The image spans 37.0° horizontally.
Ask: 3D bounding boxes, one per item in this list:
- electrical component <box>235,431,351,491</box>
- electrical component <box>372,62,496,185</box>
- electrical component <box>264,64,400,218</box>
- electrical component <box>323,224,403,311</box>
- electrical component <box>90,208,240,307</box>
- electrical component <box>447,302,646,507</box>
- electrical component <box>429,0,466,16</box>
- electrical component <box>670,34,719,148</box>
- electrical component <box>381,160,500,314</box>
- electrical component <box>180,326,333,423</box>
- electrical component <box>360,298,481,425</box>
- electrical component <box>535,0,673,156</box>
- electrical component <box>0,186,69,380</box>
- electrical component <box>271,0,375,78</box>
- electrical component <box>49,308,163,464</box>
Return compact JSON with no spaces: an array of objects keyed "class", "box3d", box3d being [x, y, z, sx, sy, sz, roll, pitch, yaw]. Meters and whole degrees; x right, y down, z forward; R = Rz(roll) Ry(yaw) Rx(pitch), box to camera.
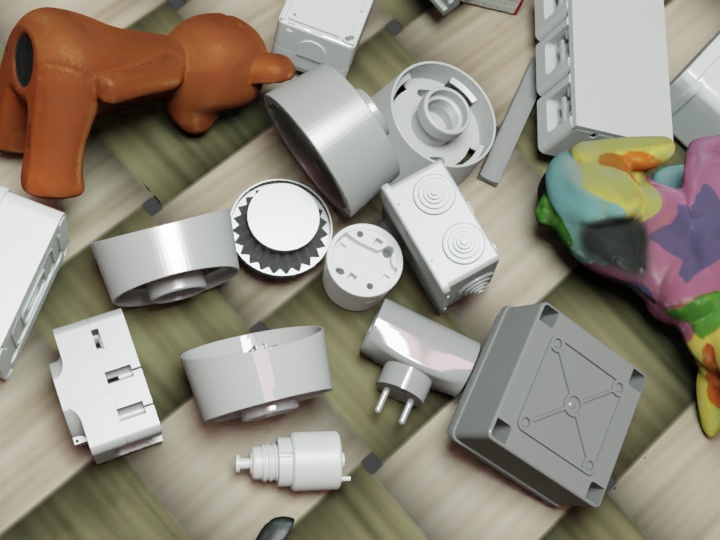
[{"class":"electrical component","box3d":[-0.046,0.132,0.739,0.078,0.040,0.040,0,72,-10]},{"class":"electrical component","box3d":[0.053,-0.110,0.838,0.099,0.064,0.099,8,68,-21]},{"class":"electrical component","box3d":[-0.014,-0.099,0.781,0.060,0.108,0.108,-36,80,-8]},{"class":"electrical component","box3d":[0.000,0.000,0.788,0.055,0.047,0.055,3,71,-9]},{"class":"electrical component","box3d":[-0.134,-0.012,0.745,0.099,0.099,0.064,-14,80,-14]},{"class":"electrical component","box3d":[0.132,0.095,0.755,0.109,0.056,0.108,35,68,-20]},{"class":"electrical component","box3d":[0.085,-0.256,0.854,0.089,0.050,0.055,-38,83,-17]},{"class":"electrical component","box3d":[0.298,-0.157,0.875,0.057,0.078,0.113,44,70,3]},{"class":"electrical component","box3d":[0.058,-0.023,0.779,0.048,0.099,0.099,-29,78,-4]},{"class":"electrical component","box3d":[-0.068,0.067,0.729,0.099,0.099,0.064,-13,81,-13]},{"class":"electrical component","box3d":[0.036,0.071,0.772,0.077,0.043,0.079,25,70,0]},{"class":"electrical component","box3d":[0.191,-0.162,0.861,0.089,0.062,0.150,9,70,-20]},{"class":"electrical component","box3d":[-0.247,0.009,0.727,0.057,0.078,0.113,21,69,-5]},{"class":"electrical component","box3d":[-0.025,-0.202,0.848,0.062,0.061,0.096,20,61,-2]},{"class":"electrical component","box3d":[-0.175,0.080,0.729,0.056,0.050,0.089,-18,75,-15]}]
